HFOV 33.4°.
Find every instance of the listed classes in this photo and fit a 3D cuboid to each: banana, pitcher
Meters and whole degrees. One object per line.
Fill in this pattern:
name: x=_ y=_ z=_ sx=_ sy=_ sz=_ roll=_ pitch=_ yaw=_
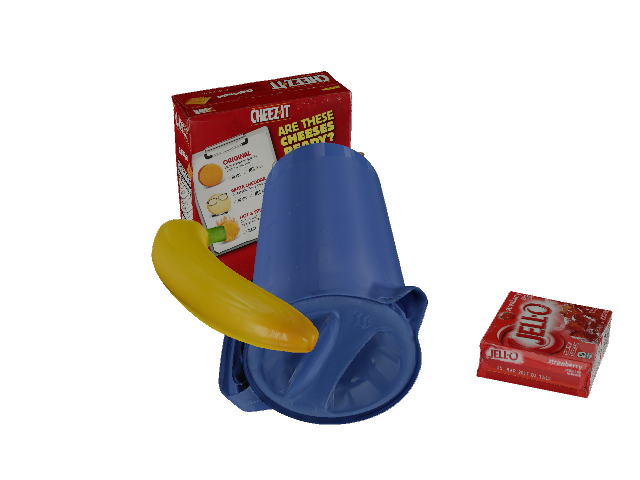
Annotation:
banana: x=-0.066 y=0.022 z=0.681 sx=0.069 sy=0.037 sz=0.198 roll=-8 pitch=24 yaw=-20
pitcher: x=-0.004 y=0.029 z=0.886 sx=0.149 sy=0.145 sz=0.243 roll=4 pitch=36 yaw=-5

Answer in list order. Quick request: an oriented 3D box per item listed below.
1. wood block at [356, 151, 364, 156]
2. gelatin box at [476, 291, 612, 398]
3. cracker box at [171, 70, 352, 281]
wood block: x=0.000 y=-0.007 z=1.369 sx=0.090 sy=0.206 sz=0.090 roll=6 pitch=25 yaw=2
gelatin box: x=0.152 y=0.068 z=0.718 sx=0.073 sy=0.030 sz=0.089 roll=11 pitch=23 yaw=21
cracker box: x=-0.056 y=-0.049 z=1.059 sx=0.164 sy=0.214 sz=0.072 roll=-12 pitch=32 yaw=-19
